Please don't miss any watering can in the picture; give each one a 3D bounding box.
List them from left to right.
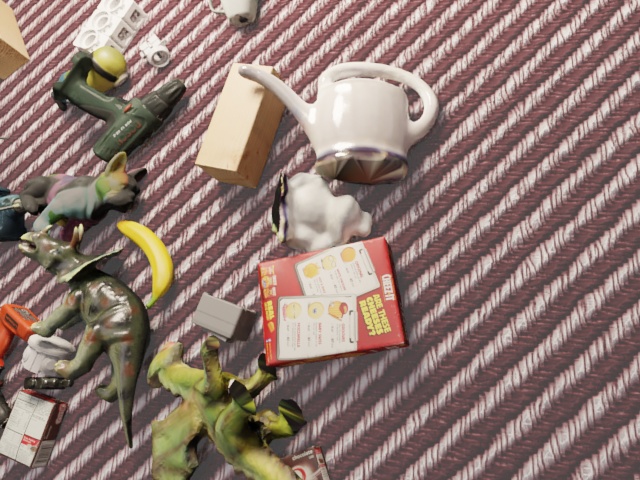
[{"bbox_3d":[0.028,-0.203,0.869,0.348,0.102,0.228,3,70,0],"label":"watering can"}]

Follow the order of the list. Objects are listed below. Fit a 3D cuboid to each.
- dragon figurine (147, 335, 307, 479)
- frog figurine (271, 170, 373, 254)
[{"bbox_3d":[-0.156,0.306,0.774,0.240,0.121,0.418,-45,56,17],"label":"dragon figurine"},{"bbox_3d":[0.003,-0.043,0.859,0.159,0.120,0.140,5,61,-17],"label":"frog figurine"}]
